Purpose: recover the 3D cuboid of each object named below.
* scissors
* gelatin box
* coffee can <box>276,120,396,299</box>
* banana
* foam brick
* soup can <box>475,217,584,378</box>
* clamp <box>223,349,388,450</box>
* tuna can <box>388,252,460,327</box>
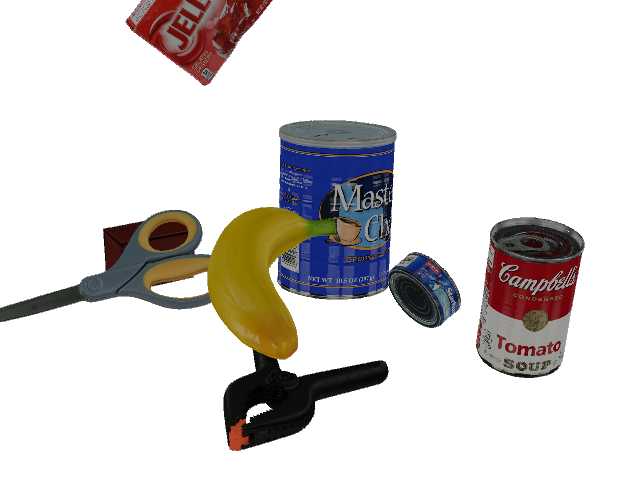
[{"bbox_3d":[-0.170,0.020,0.829,0.201,0.096,0.016,-2,-33,-13],"label":"scissors"},{"bbox_3d":[-0.089,-0.173,0.799,0.073,0.089,0.030,35,6,-32],"label":"gelatin box"},{"bbox_3d":[0.013,-0.030,0.950,0.103,0.140,0.103,1,16,-1],"label":"coffee can"},{"bbox_3d":[-0.035,0.016,0.653,0.070,0.037,0.197,-2,22,9],"label":"banana"},{"bbox_3d":[-0.171,0.012,1.065,0.078,0.051,0.053,-12,22,-29],"label":"foam brick"},{"bbox_3d":[0.155,0.043,0.798,0.068,0.102,0.068,2,27,-1],"label":"soup can"},{"bbox_3d":[-0.029,0.156,1.109,0.165,0.036,0.209,12,26,15],"label":"clamp"},{"bbox_3d":[0.117,0.057,1.219,0.033,0.086,0.086,-38,18,-24],"label":"tuna can"}]
